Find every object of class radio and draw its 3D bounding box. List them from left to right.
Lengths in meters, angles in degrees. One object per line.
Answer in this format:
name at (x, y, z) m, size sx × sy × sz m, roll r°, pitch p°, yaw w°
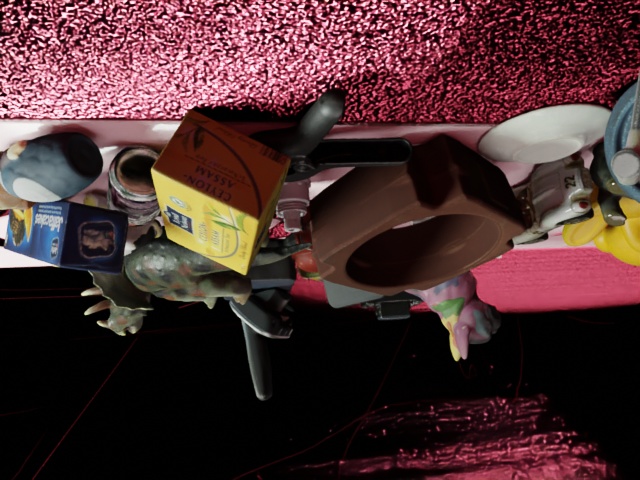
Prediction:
radio at (-0.116, 0.059, 0.975) m, size 0.131 × 0.073 × 0.229 m, roll -3°, pitch 168°, yaw -8°

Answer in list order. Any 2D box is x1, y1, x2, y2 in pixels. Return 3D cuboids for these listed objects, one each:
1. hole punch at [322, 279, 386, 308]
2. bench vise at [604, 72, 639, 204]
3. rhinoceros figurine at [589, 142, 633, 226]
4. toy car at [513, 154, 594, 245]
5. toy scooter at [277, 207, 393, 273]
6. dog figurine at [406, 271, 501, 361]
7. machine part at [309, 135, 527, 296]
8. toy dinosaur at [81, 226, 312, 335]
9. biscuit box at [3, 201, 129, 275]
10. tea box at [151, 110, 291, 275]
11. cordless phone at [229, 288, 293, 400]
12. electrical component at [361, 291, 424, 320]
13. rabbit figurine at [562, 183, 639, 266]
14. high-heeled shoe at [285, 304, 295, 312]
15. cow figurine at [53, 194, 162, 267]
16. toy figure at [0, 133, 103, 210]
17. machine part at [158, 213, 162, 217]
hole punch at (0.065, 0.038, 0.864) m, size 0.142 × 0.115 × 0.092 m, roll -16°, pitch 180°, yaw 34°
bench vise at (0.305, -0.078, 0.395) m, size 0.240 × 0.128 × 0.224 m, roll -16°, pitch -166°, yaw -34°
rhinoceros figurine at (0.378, -0.065, 0.543) m, size 0.191 × 0.112 × 0.073 m, roll 3°, pitch 142°, yaw 26°
toy car at (0.271, -0.043, 0.658) m, size 0.056 × 0.073 × 0.201 m, roll -4°, pitch 168°, yaw -2°
toy scooter at (-0.002, -0.002, 0.749) m, size 0.135 × 0.075 × 0.184 m, roll 5°, pitch 161°, yaw -35°
dog figurine at (0.203, 0.097, 0.921) m, size 0.192 × 0.219 × 0.108 m, roll -5°, pitch 163°, yaw 0°
machine part at (0.104, -0.019, 0.601) m, size 0.201 × 0.087 × 0.201 m, roll 17°, pitch 140°, yaw -43°
toy dinosaur at (-0.203, 0.032, 0.754) m, size 0.192 × 0.131 × 0.405 m, roll 6°, pitch 158°, yaw -38°
biscuit box at (-0.268, -0.008, 0.556) m, size 0.059 × 0.062 × 0.203 m, roll 11°, pitch 176°, yaw -43°
tea box at (-0.092, -0.035, 0.504) m, size 0.098 × 0.068 × 0.169 m, roll 25°, pitch 159°, yaw -1°
cordless phone at (-0.092, 0.183, 0.949) m, size 0.089 × 0.184 × 0.146 m, roll -12°, pitch 166°, yaw 10°
electrical component at (0.134, 0.084, 1.019) m, size 0.115 × 0.134 × 0.058 m, roll -5°, pitch 167°, yaw -6°
rabbit figurine at (0.391, -0.046, 0.672) m, size 0.163 × 0.122 × 0.173 m, roll -3°, pitch 155°, yaw 35°
high-heeled shoe at (-0.156, 0.103, 1.215) m, size 0.145 × 0.086 × 0.248 m, roll 26°, pitch 172°, yaw 46°
cow figurine at (-0.276, -0.005, 0.678) m, size 0.167 × 0.068 × 0.098 m, roll -16°, pitch 168°, yaw 43°
toy figure at (-0.266, -0.058, 0.480) m, size 0.155 × 0.064 × 0.058 m, roll -11°, pitch -150°, yaw 24°
machine part at (-0.121, -0.039, 0.640) m, size 0.139 × 0.039 × 0.084 m, roll 3°, pitch 158°, yaw -23°
